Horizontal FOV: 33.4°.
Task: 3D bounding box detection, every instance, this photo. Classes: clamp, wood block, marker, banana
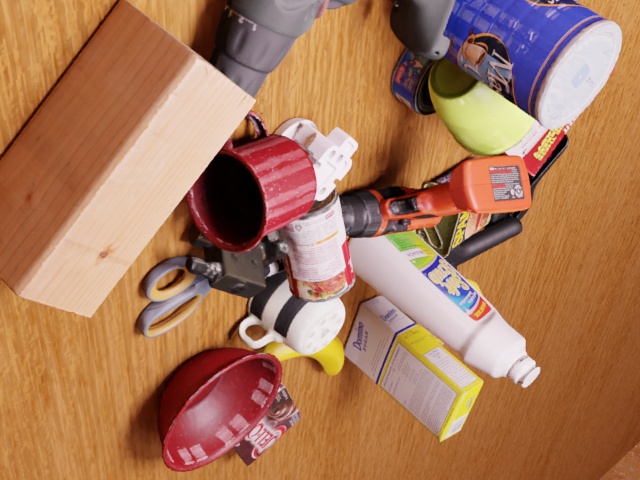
[{"bbox_3d":[0.264,-0.070,1.398,0.120,0.039,0.171,-21,147,-23],"label":"clamp"},{"bbox_3d":[-0.155,-0.056,0.777,0.206,0.090,0.090,-52,152,4],"label":"wood block"},{"bbox_3d":[0.164,0.025,1.363,0.209,0.036,0.165,7,130,-52],"label":"clamp"},{"bbox_3d":[-0.039,0.023,1.091,0.120,0.020,0.020,-20,140,-56],"label":"marker"},{"bbox_3d":[-0.014,0.130,1.259,0.070,0.037,0.197,-39,154,20],"label":"banana"}]

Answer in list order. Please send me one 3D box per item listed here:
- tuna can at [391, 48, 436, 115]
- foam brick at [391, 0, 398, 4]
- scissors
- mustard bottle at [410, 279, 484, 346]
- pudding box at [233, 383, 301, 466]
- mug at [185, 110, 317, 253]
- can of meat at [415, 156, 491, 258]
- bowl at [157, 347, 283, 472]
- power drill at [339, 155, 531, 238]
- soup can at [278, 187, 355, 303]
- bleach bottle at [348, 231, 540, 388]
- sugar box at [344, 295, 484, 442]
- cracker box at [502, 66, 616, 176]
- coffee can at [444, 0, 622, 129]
[{"bbox_3d":[0.113,-0.169,1.076,0.086,0.034,0.086,-34,148,-25],"label":"tuna can"},{"bbox_3d":[0.108,-0.235,0.969,0.078,0.053,0.051,-56,151,10],"label":"foam brick"},{"bbox_3d":[-0.097,0.018,1.025,0.201,0.016,0.096,-40,150,-18],"label":"scissors"},{"bbox_3d":[0.128,0.121,1.390,0.096,0.058,0.192,-6,148,-35],"label":"mustard bottle"},{"bbox_3d":[-0.074,0.212,1.265,0.090,0.039,0.113,-42,151,-13],"label":"pudding box"},{"bbox_3d":[-0.059,-0.056,0.926,0.081,0.093,0.117,-27,107,-48],"label":"mug"},{"bbox_3d":[0.165,-0.041,1.281,0.083,0.057,0.102,-33,148,-33],"label":"can of meat"},{"bbox_3d":[-0.117,0.168,1.135,0.161,0.055,0.162,-35,148,-26],"label":"bowl"},{"bbox_3d":[0.105,-0.041,1.095,0.184,0.188,0.057,-9,89,-42],"label":"power drill"},{"bbox_3d":[-0.007,0.001,1.049,0.068,0.069,0.102,-32,128,-28],"label":"soup can"},{"bbox_3d":[0.141,0.071,1.175,0.102,0.251,0.068,-5,129,-52],"label":"bleach bottle"},{"bbox_3d":[0.111,0.156,1.314,0.048,0.176,0.093,-20,141,-39],"label":"sugar box"},{"bbox_3d":[0.235,-0.177,1.199,0.164,0.072,0.213,-54,152,9],"label":"cracker box"},{"bbox_3d":[0.173,-0.176,0.926,0.102,0.140,0.103,-34,148,-25],"label":"coffee can"}]
